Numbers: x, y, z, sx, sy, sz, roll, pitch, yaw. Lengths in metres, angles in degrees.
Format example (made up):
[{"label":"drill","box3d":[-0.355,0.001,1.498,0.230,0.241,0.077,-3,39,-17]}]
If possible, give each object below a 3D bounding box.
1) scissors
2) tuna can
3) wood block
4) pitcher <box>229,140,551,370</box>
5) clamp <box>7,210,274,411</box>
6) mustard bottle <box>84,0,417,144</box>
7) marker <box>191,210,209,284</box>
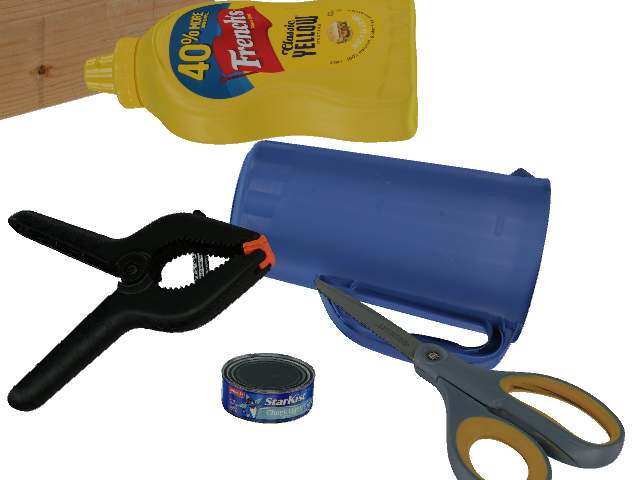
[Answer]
[{"label":"scissors","box3d":[0.056,0.079,0.561,0.202,0.016,0.096,20,42,28]},{"label":"tuna can","box3d":[-0.048,0.135,0.976,0.086,0.034,0.086,3,16,-1]},{"label":"wood block","box3d":[-0.194,-0.174,0.841,0.205,0.091,0.090,-22,53,-35]},{"label":"pitcher","box3d":[0.052,0.003,0.845,0.243,0.145,0.149,11,16,5]},{"label":"clamp","box3d":[-0.141,0.022,0.792,0.210,0.164,0.036,-19,-30,2]},{"label":"mustard bottle","box3d":[-0.041,-0.098,0.614,0.191,0.096,0.058,-1,-36,6]},{"label":"marker","box3d":[-0.135,0.019,1.197,0.020,0.121,0.020,-1,33,0]}]
